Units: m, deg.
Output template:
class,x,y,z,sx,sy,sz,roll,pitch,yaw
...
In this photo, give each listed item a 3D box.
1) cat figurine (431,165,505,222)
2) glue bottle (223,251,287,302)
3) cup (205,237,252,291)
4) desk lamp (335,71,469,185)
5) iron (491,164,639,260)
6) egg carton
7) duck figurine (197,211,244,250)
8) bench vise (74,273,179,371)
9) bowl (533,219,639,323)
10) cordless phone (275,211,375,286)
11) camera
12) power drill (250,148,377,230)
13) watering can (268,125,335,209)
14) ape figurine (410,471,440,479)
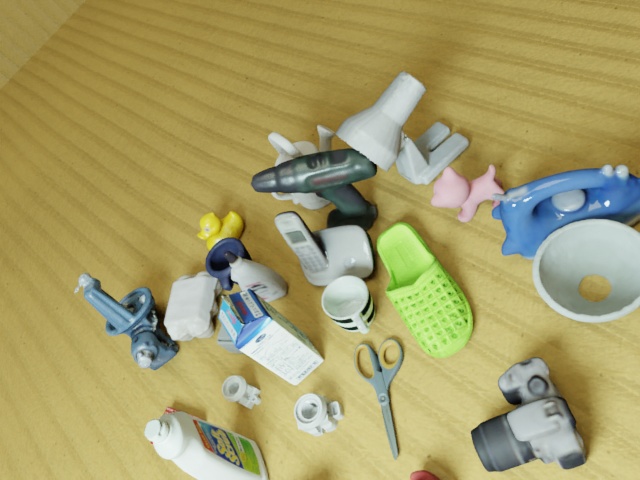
class,x,y,z,sx,sy,sz,roll,pitch,yaw
cat figurine,0.257,-0.091,1.014,0.127,0.118,0.067,-25,51,14
glue bottle,-0.134,0.067,1.097,0.078,0.174,0.037,-23,51,15
cup,-0.173,0.065,1.173,0.091,0.095,0.117,-21,52,17
desk lamp,0.152,-0.200,1.082,0.203,0.214,0.117,-43,49,-2
iron,0.398,-0.066,0.900,0.257,0.142,0.118,-18,52,19
egg carton,-0.262,0.137,1.194,0.107,0.070,0.150,-12,55,23
duck figurine,-0.227,-0.030,1.274,0.104,0.086,0.077,-48,49,-6
bench vise,-0.381,0.153,1.151,0.206,0.220,0.121,32,79,40
bowl,0.409,0.056,0.857,0.167,0.075,0.167,-15,54,21
cordless phone,0.010,0.004,1.048,0.147,0.186,0.094,-14,54,22
camera,0.273,0.250,0.789,0.136,0.101,0.143,-26,50,13
power drill,0.013,-0.089,1.093,0.229,0.209,0.075,-18,52,19
watering can,-0.038,-0.162,1.180,0.100,0.195,0.173,14,68,36
ape figurine,0.145,0.360,0.795,0.076,0.092,0.078,2,61,31
